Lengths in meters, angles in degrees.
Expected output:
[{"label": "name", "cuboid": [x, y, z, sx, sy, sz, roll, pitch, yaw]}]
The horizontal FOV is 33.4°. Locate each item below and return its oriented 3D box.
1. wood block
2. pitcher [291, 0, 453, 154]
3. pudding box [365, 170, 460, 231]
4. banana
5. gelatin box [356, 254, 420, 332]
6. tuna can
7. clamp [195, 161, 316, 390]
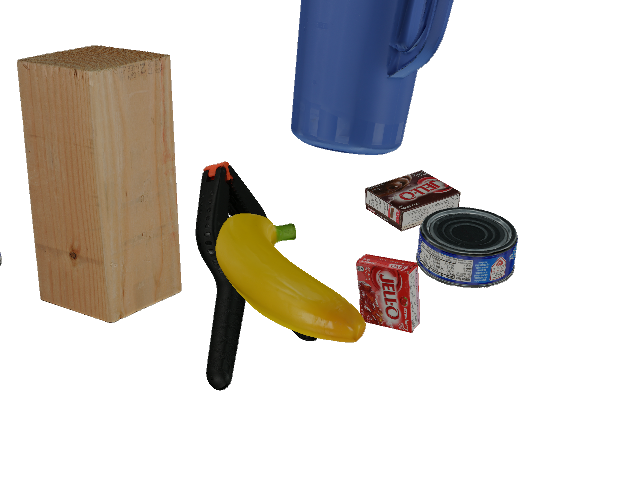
[{"label": "wood block", "cuboid": [-0.181, -0.050, 0.885, 0.091, 0.206, 0.090, 14, 24, 33]}, {"label": "pitcher", "cuboid": [0.047, -0.204, 0.983, 0.145, 0.243, 0.149, 9, 16, 4]}, {"label": "pudding box", "cuboid": [0.136, -0.060, 1.578, 0.113, 0.039, 0.090, -21, 35, -28]}, {"label": "banana", "cuboid": [-0.029, 0.016, 0.685, 0.069, 0.037, 0.198, -4, 21, -13]}, {"label": "gelatin box", "cuboid": [0.085, 0.065, 1.331, 0.073, 0.089, 0.030, 11, 31, 29]}, {"label": "tuna can", "cuboid": [0.127, 0.005, 0.924, 0.086, 0.034, 0.086, 2, 30, -1]}, {"label": "clamp", "cuboid": [-0.069, 0.027, 1.043, 0.036, 0.210, 0.164, -11, 0, 35]}]
